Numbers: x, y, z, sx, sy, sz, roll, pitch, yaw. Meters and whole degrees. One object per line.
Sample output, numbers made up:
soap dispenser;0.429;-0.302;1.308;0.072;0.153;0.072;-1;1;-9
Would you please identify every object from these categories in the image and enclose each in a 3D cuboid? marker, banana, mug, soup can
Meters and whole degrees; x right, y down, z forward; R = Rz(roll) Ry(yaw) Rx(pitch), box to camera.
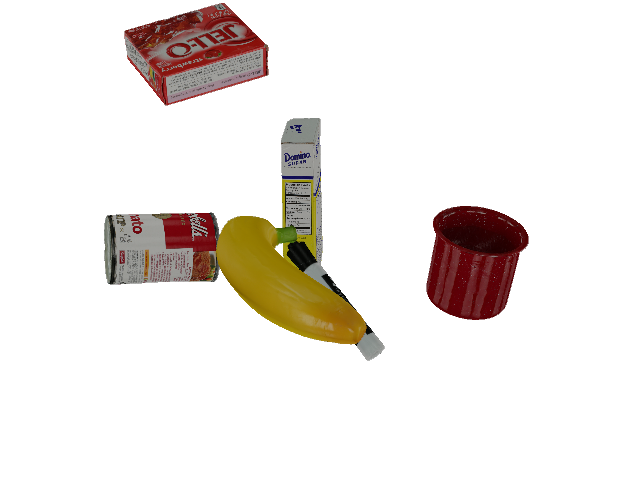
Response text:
marker;0.010;0.048;0.892;0.020;0.121;0.020;-34;-18;-13
banana;-0.029;0.017;0.685;0.069;0.037;0.198;-4;21;-13
mug;0.145;0.018;1.054;0.093;0.081;0.117;-6;34;-22
soup can;-0.153;0.008;1.022;0.102;0.068;0.069;-1;0;-17

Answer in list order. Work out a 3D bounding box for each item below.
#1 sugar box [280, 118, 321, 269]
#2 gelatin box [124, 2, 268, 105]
sugar box;-0.022;-0.048;1.263;0.048;0.176;0.093;-1;24;5
gelatin box;-0.094;-0.144;0.812;0.089;0.030;0.073;-21;47;-21
